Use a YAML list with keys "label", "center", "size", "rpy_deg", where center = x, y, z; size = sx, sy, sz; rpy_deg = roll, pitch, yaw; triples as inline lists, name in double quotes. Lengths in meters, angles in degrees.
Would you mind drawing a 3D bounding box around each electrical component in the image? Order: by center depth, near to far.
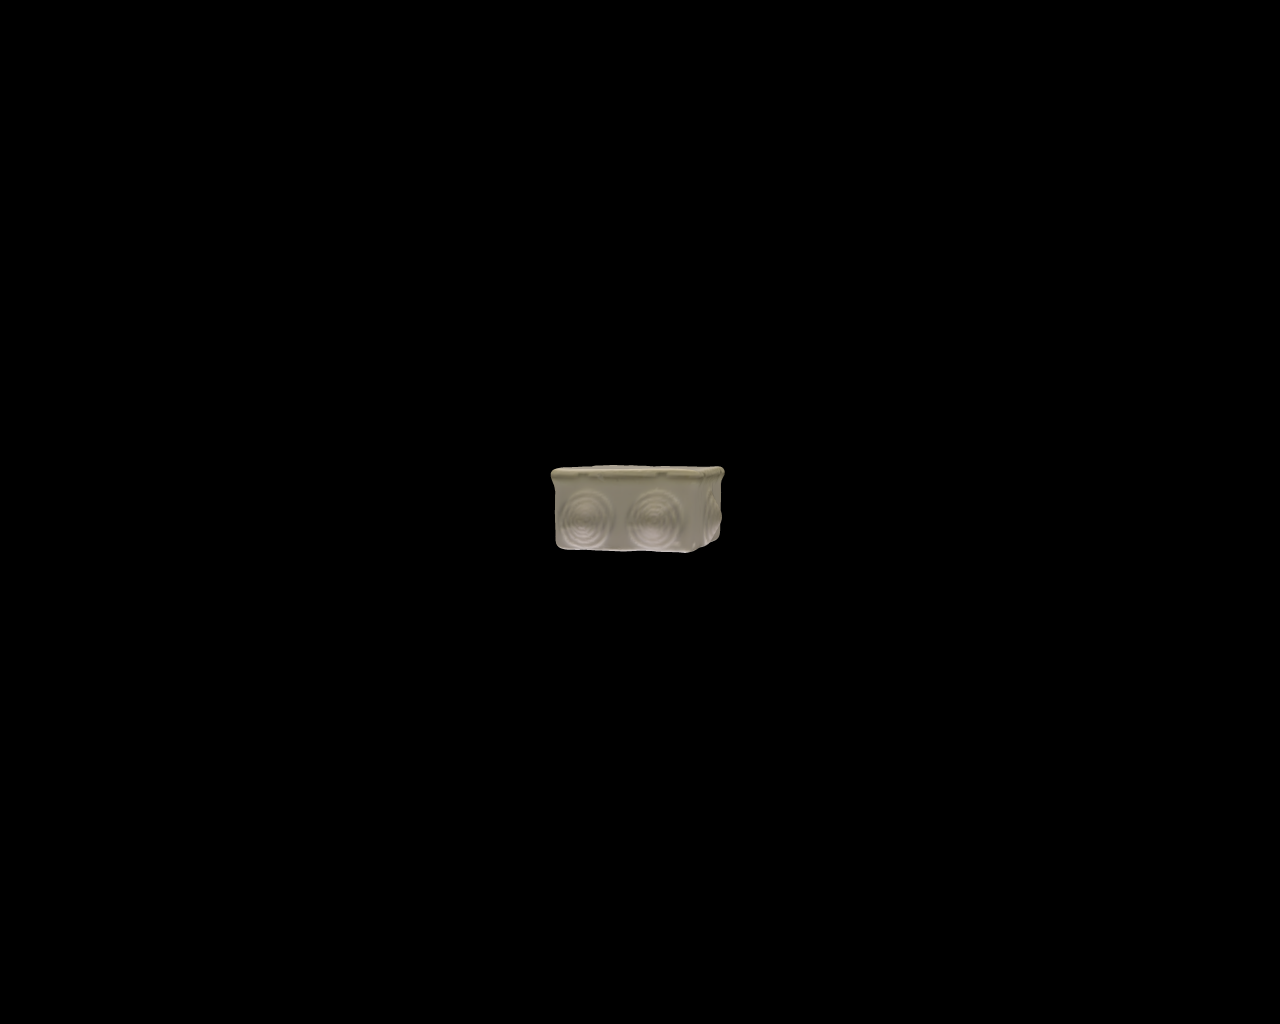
- label: "electrical component"
  center: [0.001, -0.003, 0.650]
  size: [0.100, 0.048, 0.100]
  rpy_deg: [1, 4, 15]
